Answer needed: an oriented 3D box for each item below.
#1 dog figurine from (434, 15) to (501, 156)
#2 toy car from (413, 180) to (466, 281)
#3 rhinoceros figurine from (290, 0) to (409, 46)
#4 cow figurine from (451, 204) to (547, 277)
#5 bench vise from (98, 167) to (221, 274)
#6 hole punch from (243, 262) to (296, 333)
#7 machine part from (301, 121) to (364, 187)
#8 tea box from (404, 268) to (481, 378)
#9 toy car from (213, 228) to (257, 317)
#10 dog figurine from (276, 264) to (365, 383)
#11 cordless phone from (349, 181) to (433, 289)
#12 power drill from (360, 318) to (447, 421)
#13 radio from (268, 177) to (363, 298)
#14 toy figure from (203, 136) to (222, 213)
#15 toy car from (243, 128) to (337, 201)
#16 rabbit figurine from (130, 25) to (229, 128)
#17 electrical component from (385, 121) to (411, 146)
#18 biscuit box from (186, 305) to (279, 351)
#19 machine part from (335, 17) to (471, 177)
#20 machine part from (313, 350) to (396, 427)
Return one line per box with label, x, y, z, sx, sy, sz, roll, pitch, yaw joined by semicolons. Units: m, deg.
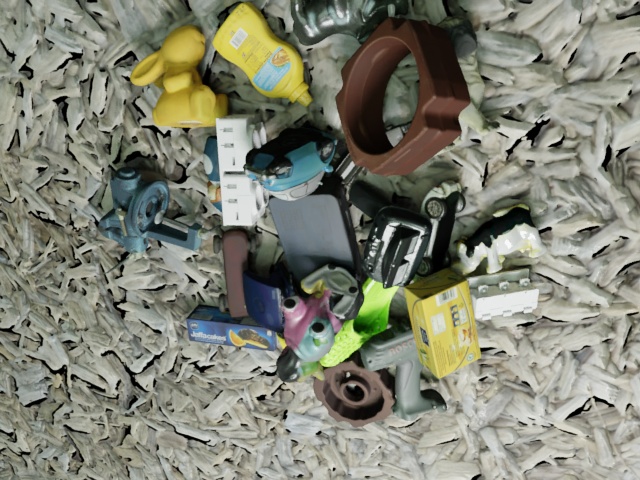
dog figurine;0.189;-0.239;0.866;0.172;0.121;0.190;-23;95;12
toy car;0.208;-0.013;0.967;0.056;0.073;0.201;30;124;39
rhinoceros figurine;0.043;-0.364;0.852;0.190;0.073;0.112;-9;110;18
cow figurine;0.303;0.004;0.956;0.167;0.068;0.098;-23;101;19
bench vise;-0.331;-0.028;1.077;0.241;0.129;0.223;19;119;11
hole punch;-0.097;0.117;1.066;0.092;0.116;0.142;-9;115;-19
machine part;0.018;-0.160;0.972;0.139;0.039;0.084;38;123;-6
tea box;0.220;0.148;0.961;0.098;0.068;0.169;-20;114;-15
toy car;-0.171;0.069;1.115;0.089;0.053;0.201;-5;116;-6
dog figurine;-0.006;0.171;1.000;0.109;0.191;0.219;34;145;23
cordless phone;0.102;-0.012;0.969;0.184;0.089;0.146;42;132;36
power drill;0.202;0.245;1.060;0.232;0.086;0.207;-14;117;-7
radio;-0.002;-0.003;1.011;0.131;0.073;0.229;-7;123;17
toy figure;-0.193;-0.121;1.031;0.058;0.064;0.154;0;111;-4
toy car;-0.044;-0.118;0.896;0.109;0.162;0.102;21;135;38
rabbit figurine;-0.243;-0.289;0.955;0.163;0.122;0.173;5;101;22
electrical component;0.132;-0.171;0.946;0.094;0.021;0.063;-18;108;22
biscuit box;-0.186;0.191;1.170;0.203;0.059;0.062;5;115;12
machine part;0.121;-0.214;0.823;0.201;0.087;0.201;-37;63;51
machine part;0.076;0.321;1.166;0.180;0.056;0.179;6;115;13
